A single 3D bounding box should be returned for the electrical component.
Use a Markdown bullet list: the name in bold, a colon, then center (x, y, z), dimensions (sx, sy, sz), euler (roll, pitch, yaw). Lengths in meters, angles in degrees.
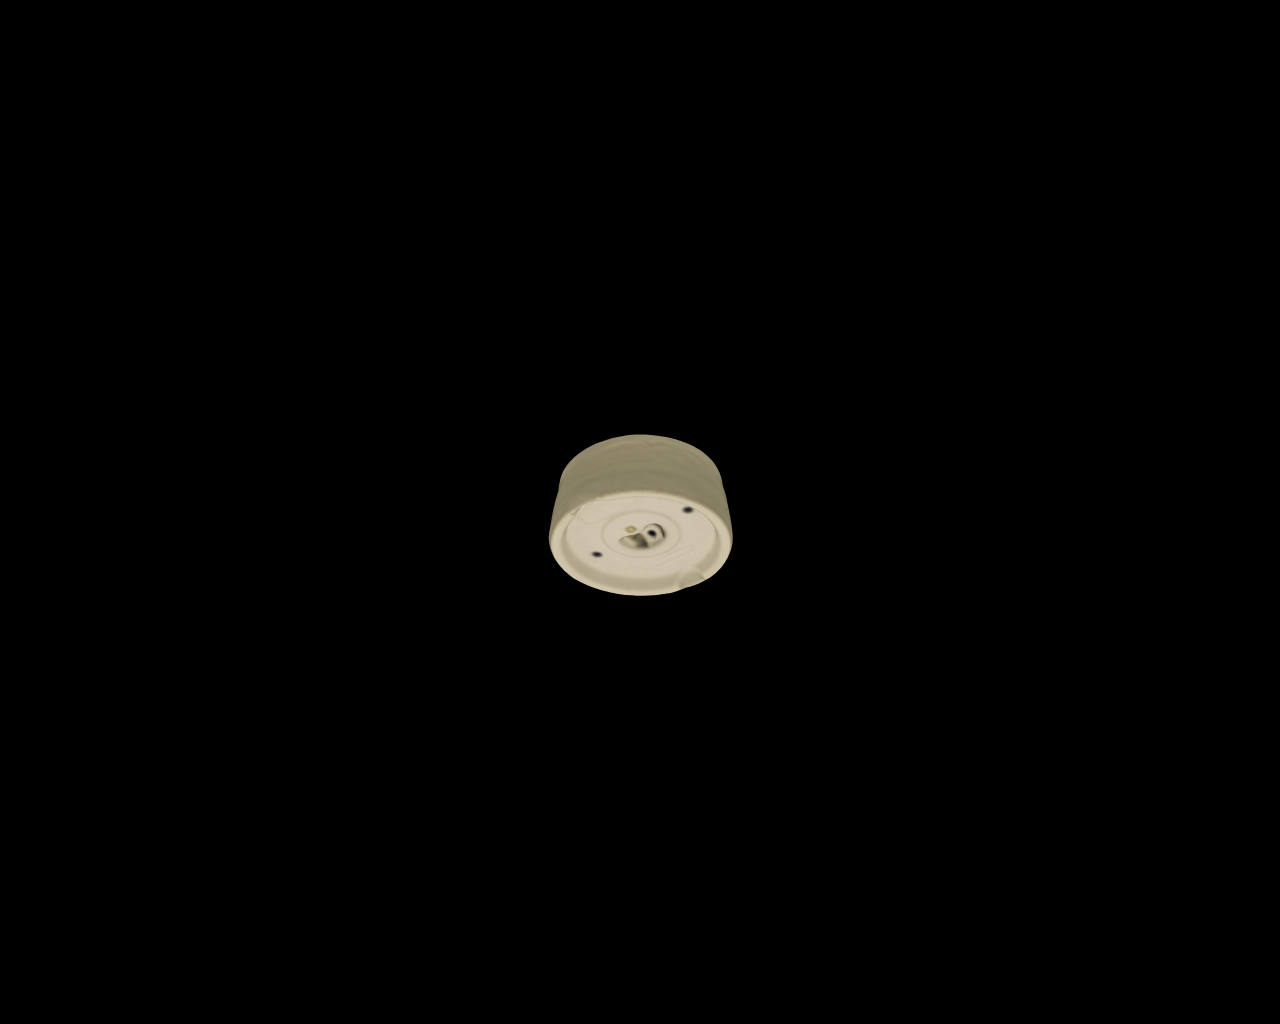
- **electrical component**: center (0.001, -0.003, 0.650), dimensions (0.108, 0.060, 0.108), euler (0, -37, 0)
